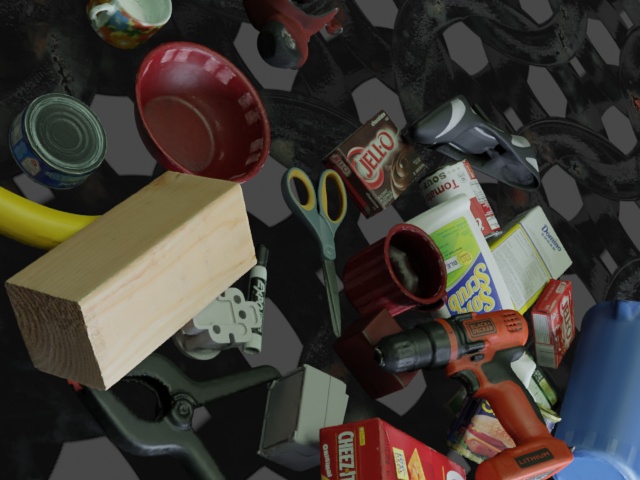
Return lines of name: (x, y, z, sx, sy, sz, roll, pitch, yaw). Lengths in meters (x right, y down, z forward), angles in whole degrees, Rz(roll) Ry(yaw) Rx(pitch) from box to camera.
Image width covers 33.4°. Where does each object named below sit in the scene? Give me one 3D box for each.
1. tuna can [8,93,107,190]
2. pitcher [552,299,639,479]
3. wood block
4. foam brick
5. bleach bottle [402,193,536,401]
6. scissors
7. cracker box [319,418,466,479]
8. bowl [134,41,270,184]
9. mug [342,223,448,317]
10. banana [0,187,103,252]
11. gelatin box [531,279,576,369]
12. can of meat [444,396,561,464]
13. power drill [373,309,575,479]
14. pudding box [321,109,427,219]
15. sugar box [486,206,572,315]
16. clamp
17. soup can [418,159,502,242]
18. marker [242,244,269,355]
tuna can: (-0.241, -0.092, 0.986, 0.086, 0.034, 0.086, 20, 56, -33)
pitcher: (0.366, 0.207, 1.322, 0.149, 0.145, 0.242, 36, 51, -7)
wood block: (-0.157, 0.029, 0.927, 0.205, 0.091, 0.090, -41, 131, -43)
foam brick: (0.062, 0.121, 1.134, 0.078, 0.053, 0.051, 53, 44, -8)
bleach bottle: (0.182, 0.078, 1.230, 0.102, 0.068, 0.251, -28, 84, -6)
scissors: (-0.008, 0.001, 1.162, 0.096, 0.016, 0.201, 26, 53, -28)
cracker box: (0.078, 0.274, 0.999, 0.213, 0.072, 0.164, 38, 43, -52)
bowl: (-0.130, -0.119, 1.085, 0.161, 0.055, 0.162, 21, 55, -33)
mug: (0.088, 0.045, 1.176, 0.117, 0.082, 0.093, 32, 49, -26)
banana: (-0.234, -0.018, 0.954, 0.197, 0.037, 0.070, 7, 44, -42)
gelatin box: (0.294, 0.105, 1.340, 0.073, 0.030, 0.089, -46, 134, -44)
can of meat: (0.197, 0.206, 1.168, 0.102, 0.057, 0.084, 27, 93, -1)
power drill: (0.160, 0.162, 1.084, 0.184, 0.057, 0.188, -10, 64, -26)
pudding box: (0.065, -0.090, 1.260, 0.090, 0.039, 0.113, 52, 44, -7)
sugar box: (0.251, 0.032, 1.361, 0.175, 0.048, 0.093, -33, 94, -50)
clamp: (-0.126, 0.166, 0.948, 0.209, 0.036, 0.164, 22, 55, -31)
soup can: (0.171, -0.040, 1.310, 0.068, 0.069, 0.102, -17, 80, -46)
marker: (-0.064, 0.057, 1.077, 0.020, 0.020, 0.121, 25, 53, -31)
